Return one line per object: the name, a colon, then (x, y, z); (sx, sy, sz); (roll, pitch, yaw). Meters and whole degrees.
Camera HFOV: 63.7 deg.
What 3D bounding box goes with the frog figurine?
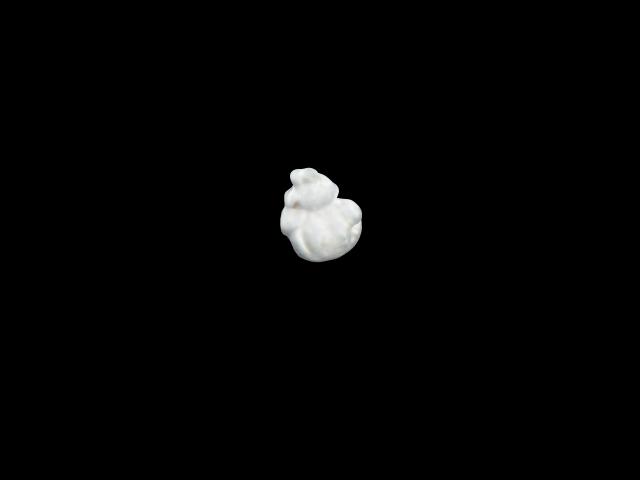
frog figurine: (0.003, -0.043, 0.850); (0.137, 0.126, 0.155); (0, -38, 0)
